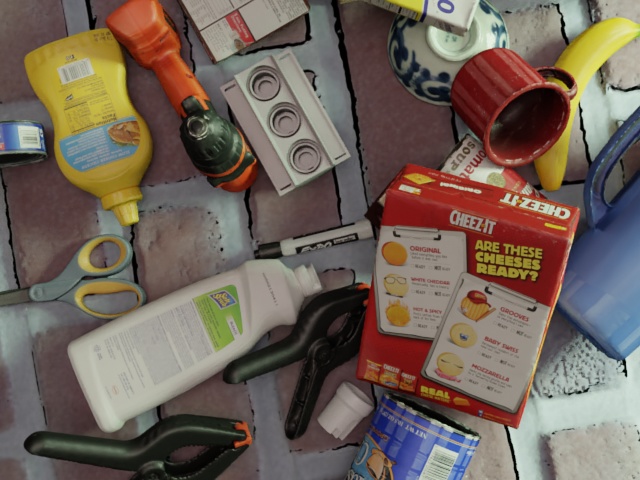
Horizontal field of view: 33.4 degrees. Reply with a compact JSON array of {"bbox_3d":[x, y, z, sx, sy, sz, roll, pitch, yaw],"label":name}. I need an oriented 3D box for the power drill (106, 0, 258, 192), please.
[{"bbox_3d":[-0.129,-0.137,1.005,0.057,0.184,0.188,-31,78,-1],"label":"power drill"}]

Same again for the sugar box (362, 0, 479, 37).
[{"bbox_3d":[0.066,-0.259,0.969,0.176,0.048,0.093,19,91,3],"label":"sugar box"}]

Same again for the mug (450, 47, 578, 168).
[{"bbox_3d":[0.187,-0.134,1.014,0.117,0.093,0.081,-25,46,-8],"label":"mug"}]

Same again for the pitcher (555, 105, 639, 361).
[{"bbox_3d":[0.319,-0.013,1.004,0.243,0.144,0.149,-46,58,4],"label":"pitcher"}]

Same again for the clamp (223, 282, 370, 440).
[{"bbox_3d":[-0.014,0.104,1.037,0.120,0.039,0.171,38,86,-42],"label":"clamp"}]

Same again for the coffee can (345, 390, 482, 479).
[{"bbox_3d":[0.079,0.229,1.019,0.103,0.103,0.140,25,90,2],"label":"coffee can"}]

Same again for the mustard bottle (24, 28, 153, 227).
[{"bbox_3d":[-0.219,-0.106,1.061,0.096,0.058,0.191,-19,88,-4],"label":"mustard bottle"}]

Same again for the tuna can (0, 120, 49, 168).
[{"bbox_3d":[-0.313,-0.093,1.051,0.086,0.086,0.034,-8,87,2],"label":"tuna can"}]

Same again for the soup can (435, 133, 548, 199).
[{"bbox_3d":[0.161,-0.047,1.039,0.102,0.068,0.068,40,91,3],"label":"soup can"}]

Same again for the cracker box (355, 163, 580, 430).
[{"bbox_3d":[0.131,0.052,0.979,0.164,0.072,0.214,16,122,14],"label":"cracker box"}]

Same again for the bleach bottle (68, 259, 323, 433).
[{"bbox_3d":[-0.114,0.094,1.052,0.251,0.068,0.102,-24,90,-1],"label":"bleach bottle"}]

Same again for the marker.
[{"bbox_3d":[-0.007,0.001,1.069,0.121,0.020,0.020,-13,88,2],"label":"marker"}]

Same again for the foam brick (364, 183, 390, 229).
[{"bbox_3d":[0.091,-0.023,1.042,0.078,0.053,0.051,42,73,1],"label":"foam brick"}]

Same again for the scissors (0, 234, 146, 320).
[{"bbox_3d":[-0.274,0.035,1.082,0.202,0.016,0.096,7,88,2],"label":"scissors"}]

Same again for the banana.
[{"bbox_3d":[0.255,-0.146,1.050,0.070,0.037,0.198,33,92,12],"label":"banana"}]

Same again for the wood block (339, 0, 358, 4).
[{"bbox_3d":[0.111,-0.301,1.036,0.206,0.090,0.091,-11,89,2],"label":"wood block"}]

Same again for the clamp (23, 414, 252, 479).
[{"bbox_3d":[-0.172,0.215,1.034,0.210,0.036,0.164,-24,125,-3],"label":"clamp"}]

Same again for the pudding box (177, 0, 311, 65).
[{"bbox_3d":[-0.079,-0.239,1.059,0.113,0.039,0.090,-30,102,-1],"label":"pudding box"}]
